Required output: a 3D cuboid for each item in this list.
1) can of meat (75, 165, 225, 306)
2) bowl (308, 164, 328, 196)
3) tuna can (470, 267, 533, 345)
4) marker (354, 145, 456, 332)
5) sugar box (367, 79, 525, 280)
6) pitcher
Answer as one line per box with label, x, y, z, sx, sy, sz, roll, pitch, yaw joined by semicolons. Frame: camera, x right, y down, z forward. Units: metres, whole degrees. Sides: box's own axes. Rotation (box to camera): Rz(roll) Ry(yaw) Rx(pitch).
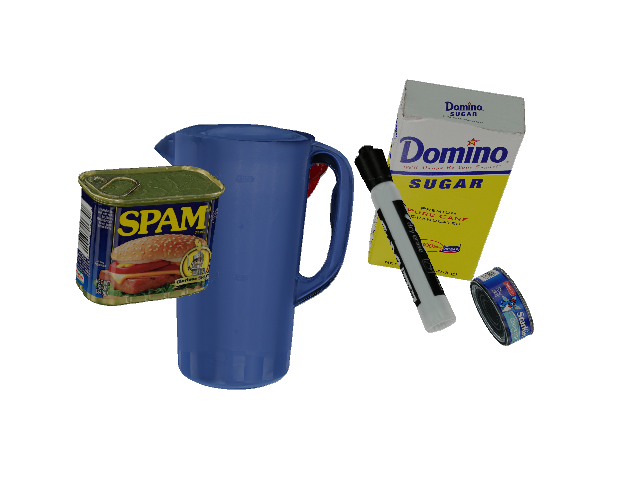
can of meat;-0.125;-0.004;0.774;0.101;0.084;0.058;-6;27;-33
bowl;-0.069;-0.075;1.316;0.162;0.055;0.162;-2;34;1
tuna can;0.204;0.075;1.208;0.033;0.086;0.086;-26;4;-8
marker;0.048;-0.004;0.630;0.020;0.121;0.020;-19;-21;-8
sugar box;0.096;-0.043;0.847;0.093;0.048;0.176;9;-38;0
pitcher;-0.067;0.012;1.008;0.144;0.243;0.149;-7;16;-40
